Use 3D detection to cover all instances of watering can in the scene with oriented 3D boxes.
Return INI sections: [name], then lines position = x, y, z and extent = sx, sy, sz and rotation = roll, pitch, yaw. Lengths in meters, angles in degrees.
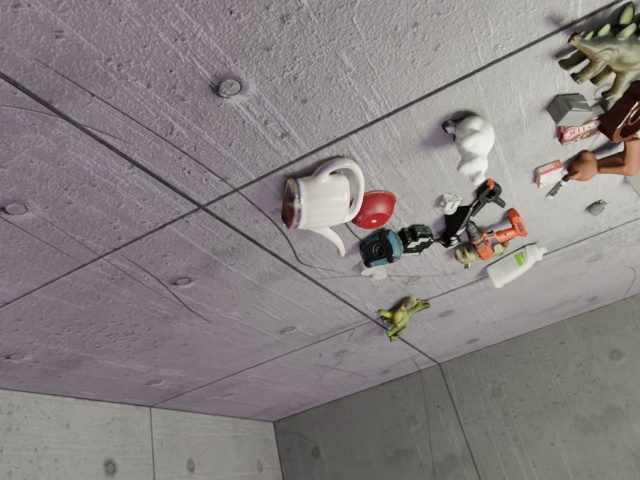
[watering can]
position = 0.004, -0.070, 1.383
extent = 0.225, 0.339, 0.106
rotation = -7, 42, -18

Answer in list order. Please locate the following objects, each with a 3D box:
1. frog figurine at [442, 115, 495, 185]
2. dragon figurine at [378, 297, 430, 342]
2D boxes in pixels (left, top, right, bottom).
[frog figurine]
position = 0.384, -0.224, 1.269
extent = 0.122, 0.163, 0.135
rotation = -23, -31, 9
[dragon figurine]
position = 0.405, 0.361, 2.379
extent = 0.242, 0.124, 0.403
rotation = -27, -29, 4
